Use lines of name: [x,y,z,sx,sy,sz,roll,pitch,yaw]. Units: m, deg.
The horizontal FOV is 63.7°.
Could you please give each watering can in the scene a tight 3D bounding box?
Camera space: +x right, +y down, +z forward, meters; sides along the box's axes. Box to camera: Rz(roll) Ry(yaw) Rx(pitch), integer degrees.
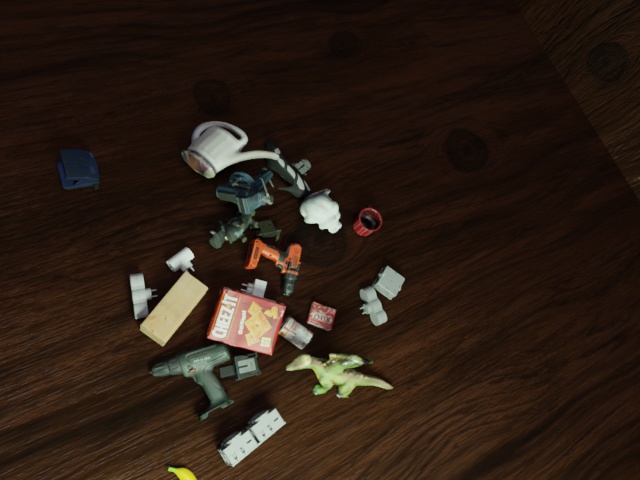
watering can: [-0.329,-0.304,1.785,0.351,0.101,0.227,30,65,25]

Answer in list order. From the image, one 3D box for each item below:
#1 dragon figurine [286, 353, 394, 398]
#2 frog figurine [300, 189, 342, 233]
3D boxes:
dragon figurine: [0.087,0.415,1.620,0.410,0.238,0.125,9,63,-15]
frog figurine: [0.006,-0.094,1.865,0.137,0.123,0.160,-23,88,7]
